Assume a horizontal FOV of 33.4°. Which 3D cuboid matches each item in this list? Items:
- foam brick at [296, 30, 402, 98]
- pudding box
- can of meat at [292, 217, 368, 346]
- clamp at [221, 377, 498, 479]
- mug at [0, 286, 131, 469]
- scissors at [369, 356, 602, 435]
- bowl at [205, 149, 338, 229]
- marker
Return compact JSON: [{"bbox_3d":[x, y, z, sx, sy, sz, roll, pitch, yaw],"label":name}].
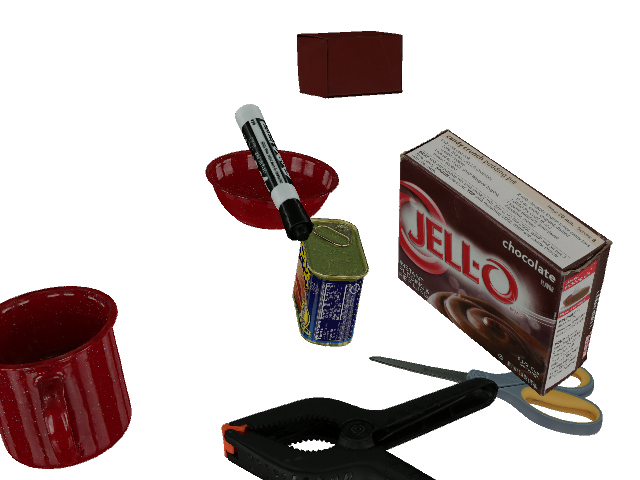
[{"bbox_3d":[0.025,-0.152,0.918,0.078,0.051,0.053,-8,17,-28],"label":"foam brick"},{"bbox_3d":[0.087,0.010,0.538,0.039,0.090,0.114,-33,51,-26],"label":"pudding box"},{"bbox_3d":[0.007,0.040,1.024,0.057,0.084,0.102,3,32,-10],"label":"can of meat"},{"bbox_3d":[0.035,0.146,0.783,0.210,0.036,0.164,5,29,14],"label":"clamp"},{"bbox_3d":[-0.160,0.091,0.651,0.093,0.081,0.117,-15,28,-13],"label":"mug"},{"bbox_3d":[0.152,0.116,0.936,0.202,0.016,0.096,20,33,22],"label":"scissors"},{"bbox_3d":[-0.060,-0.057,1.294,0.162,0.055,0.162,4,26,-2],"label":"bowl"},{"bbox_3d":[-0.032,-0.046,0.729,0.020,0.121,0.020,-16,-37,-12],"label":"marker"}]
